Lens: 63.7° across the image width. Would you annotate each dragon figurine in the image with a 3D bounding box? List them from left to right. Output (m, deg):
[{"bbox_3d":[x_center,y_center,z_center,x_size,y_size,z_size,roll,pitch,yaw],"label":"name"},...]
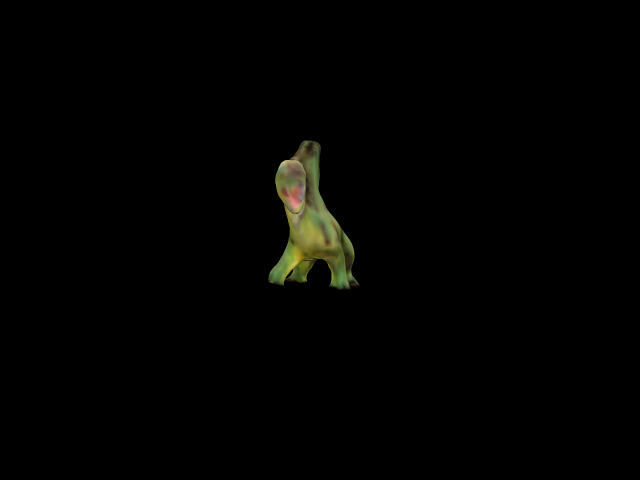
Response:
[{"bbox_3d":[0.003,-0.043,0.850,0.122,0.243,0.410,0,0,12],"label":"dragon figurine"}]
